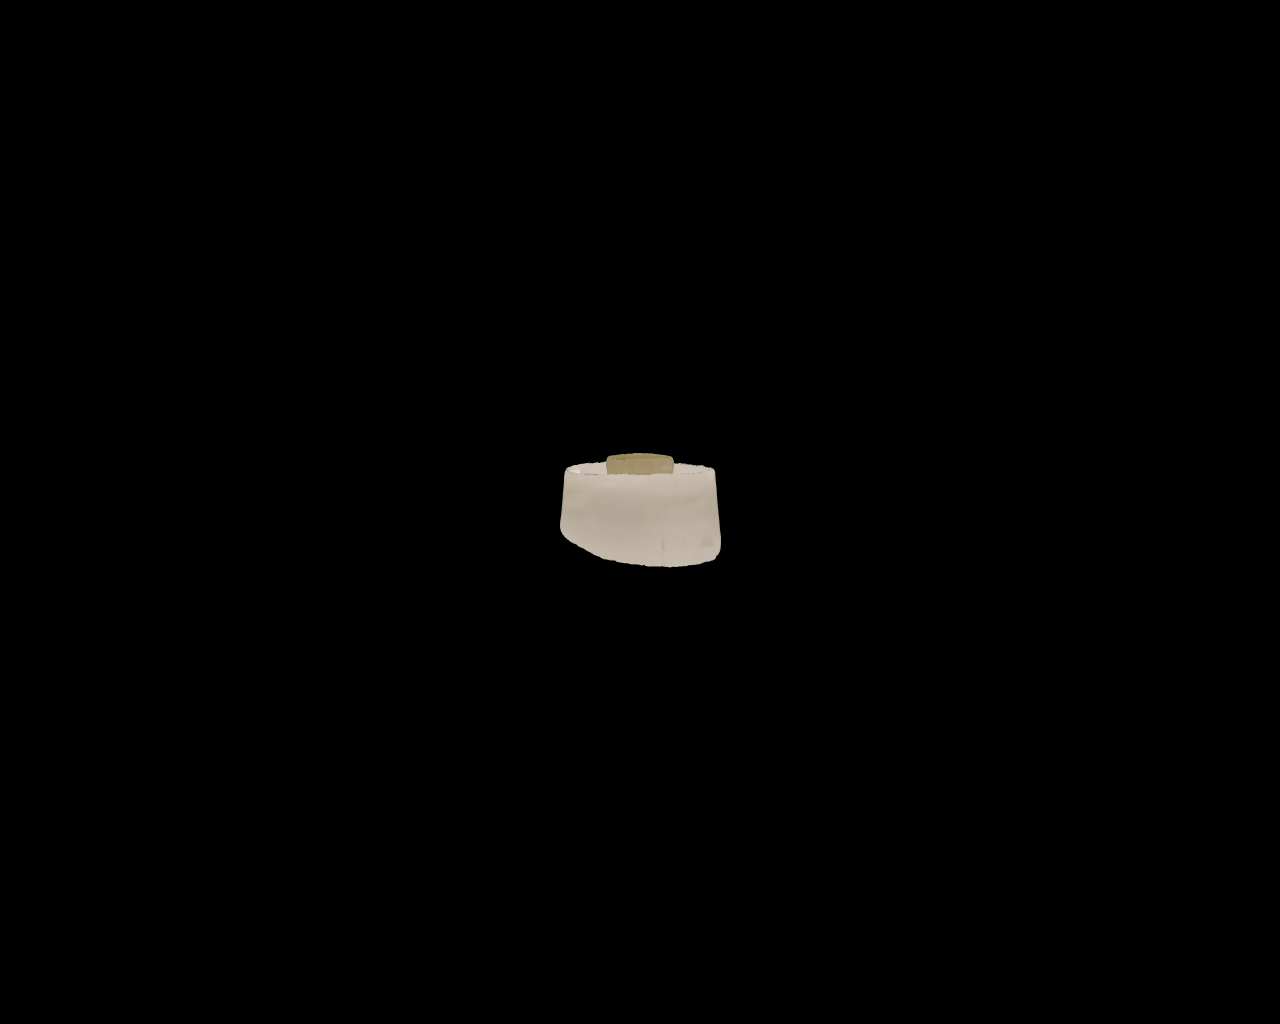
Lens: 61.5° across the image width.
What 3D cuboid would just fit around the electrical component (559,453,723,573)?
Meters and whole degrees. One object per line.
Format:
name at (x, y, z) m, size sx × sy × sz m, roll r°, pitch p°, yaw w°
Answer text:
electrical component at (0.001, -0.003, 0.650) m, size 0.099 × 0.064 × 0.099 m, roll 0°, pitch 7°, yaw 0°
